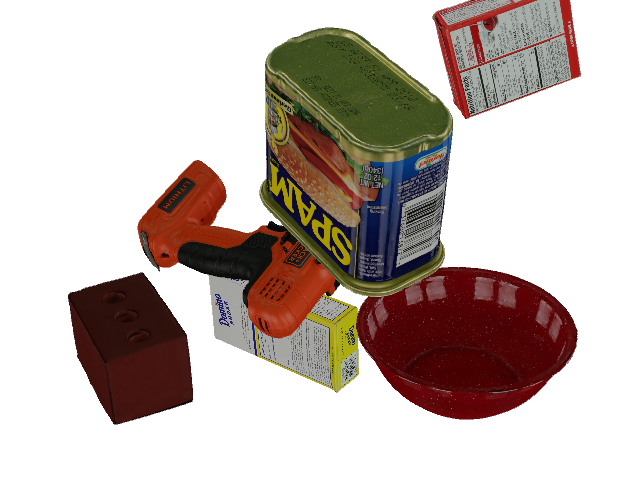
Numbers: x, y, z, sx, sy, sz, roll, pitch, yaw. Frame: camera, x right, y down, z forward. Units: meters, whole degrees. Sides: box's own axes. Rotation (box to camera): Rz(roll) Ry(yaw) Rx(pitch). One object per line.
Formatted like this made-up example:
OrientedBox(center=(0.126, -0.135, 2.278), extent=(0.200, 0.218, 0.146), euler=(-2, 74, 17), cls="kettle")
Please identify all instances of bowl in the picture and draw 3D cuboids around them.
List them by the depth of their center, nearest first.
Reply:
OrientedBox(center=(0.107, 0.084, 0.797), extent=(0.162, 0.055, 0.162), euler=(0, 31, 0), cls="bowl")

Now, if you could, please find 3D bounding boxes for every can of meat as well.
OrientedBox(center=(0.015, -0.038, 0.497), extent=(0.057, 0.084, 0.102), euler=(-24, 49, -25), cls="can of meat")

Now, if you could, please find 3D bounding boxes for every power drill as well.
OrientedBox(center=(-0.052, -0.013, 0.941), extent=(0.188, 0.057, 0.184), euler=(18, 53, 31), cls="power drill")

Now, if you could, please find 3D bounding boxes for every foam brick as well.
OrientedBox(center=(-0.119, 0.066, 0.663), extent=(0.052, 0.051, 0.078), euler=(-16, 36, -24), cls="foam brick")

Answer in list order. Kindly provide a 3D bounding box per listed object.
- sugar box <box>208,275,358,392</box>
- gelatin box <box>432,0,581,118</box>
OrientedBox(center=(-0.041, 0.089, 1.159), extent=(0.176, 0.093, 0.048), euler=(22, 38, 34), cls="sugar box")
OrientedBox(center=(0.128, -0.133, 0.728), extent=(0.089, 0.073, 0.030), euler=(-20, 38, 1), cls="gelatin box")
